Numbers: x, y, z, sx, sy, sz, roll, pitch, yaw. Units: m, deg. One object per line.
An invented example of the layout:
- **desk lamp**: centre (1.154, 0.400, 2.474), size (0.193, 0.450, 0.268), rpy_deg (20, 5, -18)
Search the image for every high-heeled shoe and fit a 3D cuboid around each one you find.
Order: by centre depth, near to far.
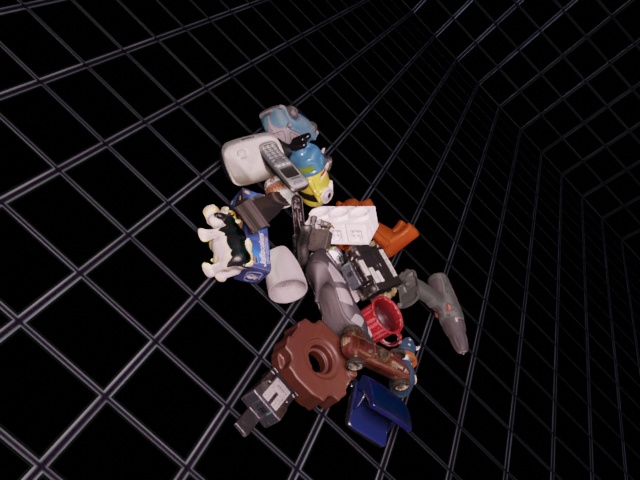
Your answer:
- **high-heeled shoe**: centre (0.048, 0.134, 1.170), size (0.248, 0.086, 0.145), rpy_deg (51, 30, -34)

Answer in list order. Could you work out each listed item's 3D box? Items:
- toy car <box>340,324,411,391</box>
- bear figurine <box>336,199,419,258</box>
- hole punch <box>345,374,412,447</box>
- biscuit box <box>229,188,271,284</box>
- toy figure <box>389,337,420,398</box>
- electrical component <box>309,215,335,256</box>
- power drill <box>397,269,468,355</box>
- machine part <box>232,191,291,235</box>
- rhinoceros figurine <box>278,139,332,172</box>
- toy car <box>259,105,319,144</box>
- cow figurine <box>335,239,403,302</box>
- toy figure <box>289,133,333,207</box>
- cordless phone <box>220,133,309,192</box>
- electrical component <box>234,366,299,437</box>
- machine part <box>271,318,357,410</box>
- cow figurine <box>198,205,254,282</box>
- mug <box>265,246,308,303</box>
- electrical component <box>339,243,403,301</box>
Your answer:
- **toy car**: centre (0.123, 0.243, 1.109), size (0.202, 0.053, 0.089), rpy_deg (30, 36, -28)
- **bear figurine**: centre (0.141, -0.051, 1.401), size (0.195, 0.132, 0.120), rpy_deg (50, -1, -7)
- **hole punch**: centre (0.122, 0.337, 1.090), size (0.142, 0.092, 0.116), rpy_deg (33, 37, -15)
- **biscuit box**: centre (-0.148, -0.010, 1.128), size (0.059, 0.063, 0.203), rpy_deg (17, 48, -35)
- **toy figure**: centre (0.188, 0.284, 1.221), size (0.064, 0.058, 0.154), rpy_deg (45, 33, -16)
- **electrical component**: centre (-0.004, -0.002, 1.211), size (0.045, 0.078, 0.102), rpy_deg (31, 76, -65)
- **power drill**: centre (0.297, 0.171, 1.404), size (0.207, 0.086, 0.232), rpy_deg (21, 45, -27)
- **machine part**: centre (-0.120, -0.064, 1.116), size (0.084, 0.039, 0.139), rpy_deg (49, 37, 4)
- **rhinoceros figurine**: centre (-0.061, -0.207, 1.337), size (0.190, 0.112, 0.073), rpy_deg (13, 47, -28)
- **toy car**: centre (-0.083, -0.274, 1.392), size (0.161, 0.109, 0.103), rpy_deg (25, 67, -45)
- **cow figurine**: centre (0.123, 0.074, 1.312), size (0.127, 0.085, 0.195), rpy_deg (11, 48, -38)
- **toy figure**: centre (-0.024, -0.161, 1.266), size (0.082, 0.089, 0.179), rpy_deg (-43, 128, -26)
- **cordless phone**: centre (-0.122, -0.148, 1.178), size (0.146, 0.088, 0.184), rpy_deg (-21, 51, -30)
- **electrical component**: centre (-0.099, 0.287, 0.944), size (0.075, 0.048, 0.119), rpy_deg (51, 36, 3)
- **machine part**: centre (-0.010, 0.242, 1.062), size (0.179, 0.056, 0.179), rpy_deg (25, 45, -27)
- **cow figurine**: centre (-0.183, -0.008, 1.053), size (0.068, 0.098, 0.167), rpy_deg (43, 29, -57)
- **mug**: centre (-0.070, 0.071, 1.130), size (0.109, 0.081, 0.107), rpy_deg (43, 23, -49)
- **electrical component**: centre (0.106, 0.069, 1.184), size (0.134, 0.058, 0.115), rpy_deg (-6, 61, -50)
